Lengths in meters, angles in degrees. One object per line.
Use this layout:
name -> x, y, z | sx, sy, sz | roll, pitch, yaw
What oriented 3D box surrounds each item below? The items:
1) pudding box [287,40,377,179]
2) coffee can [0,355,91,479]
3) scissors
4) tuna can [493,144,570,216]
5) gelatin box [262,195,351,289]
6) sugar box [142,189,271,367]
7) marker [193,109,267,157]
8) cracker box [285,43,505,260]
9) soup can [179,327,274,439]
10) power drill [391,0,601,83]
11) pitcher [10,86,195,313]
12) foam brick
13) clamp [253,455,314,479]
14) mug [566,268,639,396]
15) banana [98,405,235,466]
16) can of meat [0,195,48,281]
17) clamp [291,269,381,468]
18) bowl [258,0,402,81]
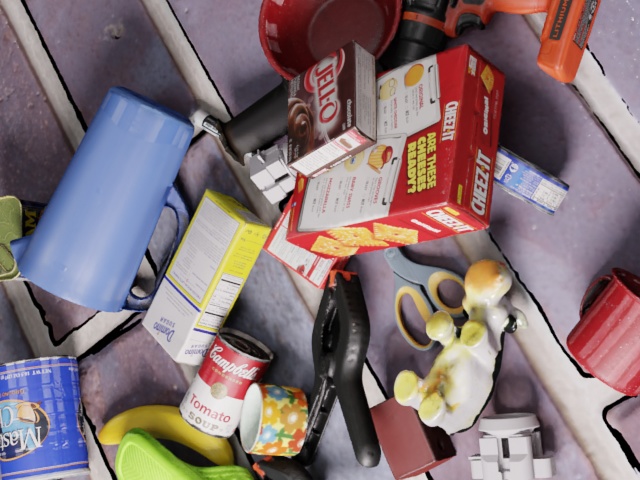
pudding box -> 0.011, -0.126, 1.038 | 0.090, 0.039, 0.113 | -28, 50, 37
coffee can -> -0.331, 0.214, 1.261 | 0.103, 0.102, 0.140 | -15, 78, 27
scissors -> 0.095, 0.014, 1.097 | 0.096, 0.016, 0.202 | -23, 75, 24
tuna can -> 0.192, -0.058, 1.010 | 0.086, 0.086, 0.034 | 35, 101, 26
gelatin box -> -0.007, 0.002, 1.146 | 0.089, 0.030, 0.073 | 35, 101, 27
sugar box -> -0.128, 0.042, 1.187 | 0.093, 0.048, 0.176 | 39, 107, 48
marker -> -0.096, -0.115, 1.211 | 0.121, 0.020, 0.020 | 32, 101, 27
cracker box -> 0.071, -0.078, 1.036 | 0.214, 0.072, 0.164 | -12, 62, 45
soup can -> -0.103, 0.156, 1.162 | 0.069, 0.068, 0.102 | 33, 102, 27
power drill -> 0.168, -0.213, 1.053 | 0.188, 0.057, 0.184 | 20, 95, 28
pitcher -> -0.230, -0.043, 1.226 | 0.145, 0.149, 0.243 | 31, 97, 43
foam brick -> 0.091, 0.192, 1.061 | 0.051, 0.052, 0.078 | -30, 72, 23
clamp -> -0.004, 0.277, 1.091 | 0.172, 0.039, 0.120 | 46, 136, 23
mug -> 0.271, 0.078, 0.961 | 0.082, 0.093, 0.117 | -56, 33, 18
banana -> -0.173, 0.222, 1.211 | 0.198, 0.037, 0.069 | 11, 90, 29
can of meat -> -0.357, 0.001, 1.306 | 0.058, 0.083, 0.102 | -7, 82, 28
clamp -> 0.023, 0.134, 1.082 | 0.165, 0.036, 0.210 | -9, 73, 63
bowl -> 0.018, -0.231, 1.131 | 0.162, 0.055, 0.162 | -5, 77, 22
